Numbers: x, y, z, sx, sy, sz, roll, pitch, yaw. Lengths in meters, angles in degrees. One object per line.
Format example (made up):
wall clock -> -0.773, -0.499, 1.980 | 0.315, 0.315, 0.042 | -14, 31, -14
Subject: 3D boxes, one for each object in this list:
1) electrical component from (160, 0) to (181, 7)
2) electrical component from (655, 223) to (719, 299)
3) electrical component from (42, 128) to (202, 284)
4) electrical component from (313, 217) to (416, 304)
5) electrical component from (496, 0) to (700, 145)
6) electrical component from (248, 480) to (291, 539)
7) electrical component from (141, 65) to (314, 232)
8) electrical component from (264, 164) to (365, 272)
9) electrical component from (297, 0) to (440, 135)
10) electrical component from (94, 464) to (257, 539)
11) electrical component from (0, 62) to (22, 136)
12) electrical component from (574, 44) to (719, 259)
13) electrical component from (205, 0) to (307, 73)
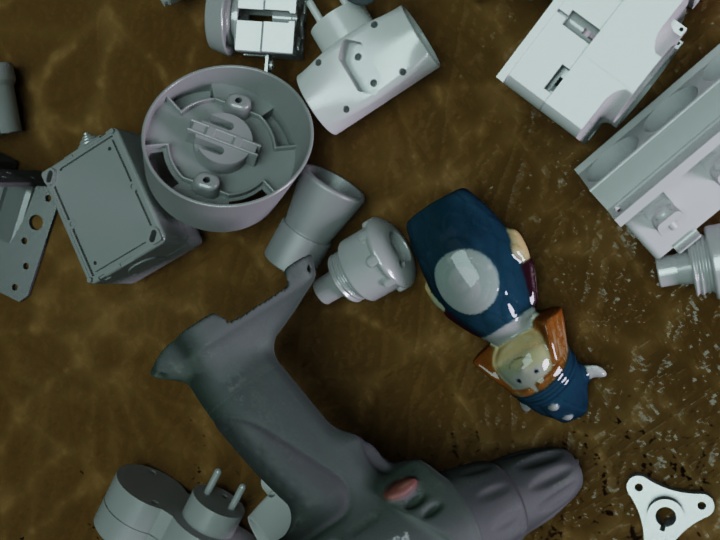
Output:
electrical component -> -0.108, -0.211, 0.656 | 0.061, 0.096, 0.061 | -31, 86, -13
electrical component -> 0.200, -0.004, 0.609 | 0.062, 0.043, 0.043 | -11, 91, 16
electrical component -> -0.153, -0.045, 0.693 | 0.062, 0.061, 0.096 | -29, 80, 17
electrical component -> 0.000, 0.000, 0.662 | 0.062, 0.048, 0.048 | -30, 86, 25
electrical component -> 0.161, -0.156, 0.576 | 0.060, 0.105, 0.186 | 39, 103, 9
electrical component -> -0.036, 0.139, 0.672 | 0.077, 0.043, 0.079 | -31, 50, -19
electrical component -> -0.083, -0.073, 0.651 | 0.099, 0.064, 0.099 | 5, 68, -13
electrical component -> -0.031, -0.027, 0.670 | 0.044, 0.044, 0.065 | 33, 107, 10
electrical component -> -0.004, -0.136, 0.652 | 0.077, 0.043, 0.079 | -32, 85, 14
electrical component -> -0.099, 0.164, 0.695 | 0.138, 0.052, 0.073 | 30, 101, 11
electrical component -> -0.249, -0.113, 0.722 | 0.040, 0.040, 0.046 | -8, 98, 15
electrical component -> 0.189, -0.069, 0.595 | 0.121, 0.078, 0.063 | -42, 105, 14
electrical component -> -0.064, -0.155, 0.667 | 0.055, 0.048, 0.066 | 6, 96, 7
